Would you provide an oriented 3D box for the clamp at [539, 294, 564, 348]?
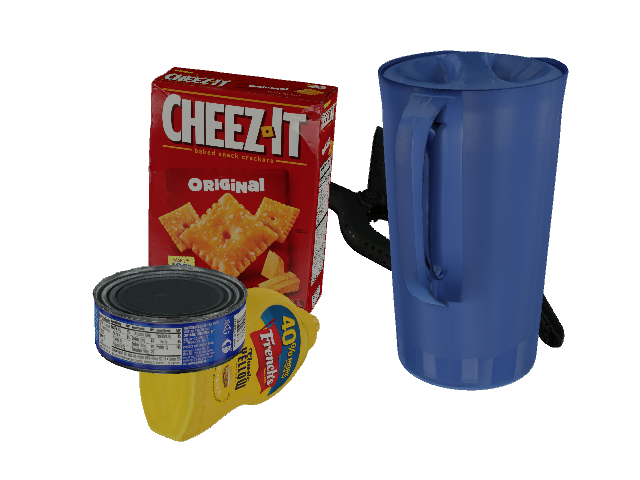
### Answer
[{"bbox_3d":[0.157,0.031,0.948,0.120,0.171,0.039,-21,7,-40],"label":"clamp"}]

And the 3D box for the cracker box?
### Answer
[{"bbox_3d":[-0.076,-0.044,1.009,0.164,0.214,0.072,8,22,10],"label":"cracker box"}]

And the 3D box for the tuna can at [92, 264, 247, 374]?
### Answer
[{"bbox_3d":[-0.084,0.043,0.600,0.086,0.034,0.086,2,18,-1],"label":"tuna can"}]

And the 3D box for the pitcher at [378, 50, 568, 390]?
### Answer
[{"bbox_3d":[0.105,-0.012,0.788,0.149,0.243,0.145,-8,22,-15],"label":"pitcher"}]

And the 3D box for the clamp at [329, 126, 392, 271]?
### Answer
[{"bbox_3d":[0.041,-0.039,1.180,0.164,0.210,0.036,-13,-36,-22],"label":"clamp"}]

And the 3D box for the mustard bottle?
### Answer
[{"bbox_3d":[-0.062,0.089,0.867,0.058,0.096,0.191,12,16,33],"label":"mustard bottle"}]
